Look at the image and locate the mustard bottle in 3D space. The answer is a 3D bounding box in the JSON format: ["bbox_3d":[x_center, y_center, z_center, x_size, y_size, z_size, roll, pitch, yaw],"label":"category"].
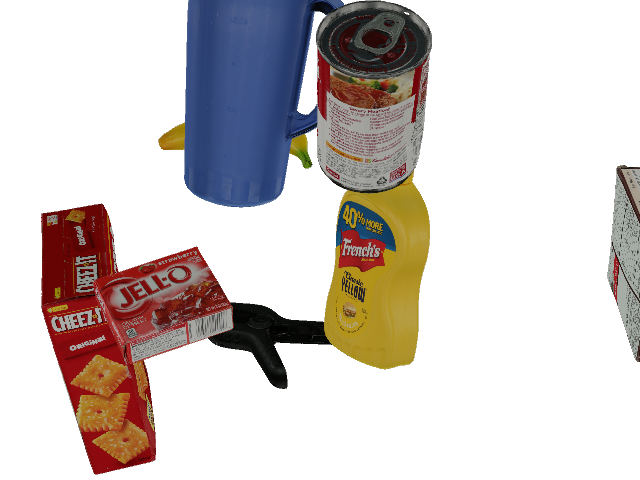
[{"bbox_3d":[0.051,0.007,0.920,0.058,0.192,0.096,-6,21,-35],"label":"mustard bottle"}]

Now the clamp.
[{"bbox_3d":[-0.070,0.112,1.246,0.210,0.036,0.164,13,22,29],"label":"clamp"}]

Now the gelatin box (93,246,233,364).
[{"bbox_3d":[-0.121,0.049,0.824,0.089,0.030,0.073,-18,47,-20],"label":"gelatin box"}]

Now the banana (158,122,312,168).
[{"bbox_3d":[-0.098,-0.130,1.306,0.198,0.037,0.069,7,40,15],"label":"banana"}]

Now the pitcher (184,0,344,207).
[{"bbox_3d":[-0.069,-0.159,1.097,0.144,0.243,0.149,-6,29,-26],"label":"pitcher"}]

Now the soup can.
[{"bbox_3d":[0.031,-0.087,0.659,0.068,0.068,0.102,0,-39,0],"label":"soup can"}]

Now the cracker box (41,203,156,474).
[{"bbox_3d":[-0.219,0.096,1.059,0.072,0.214,0.164,-11,34,-8],"label":"cracker box"}]

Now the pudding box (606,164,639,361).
[{"bbox_3d":[0.216,0.012,0.694,0.039,0.090,0.113,-1,28,4],"label":"pudding box"}]
